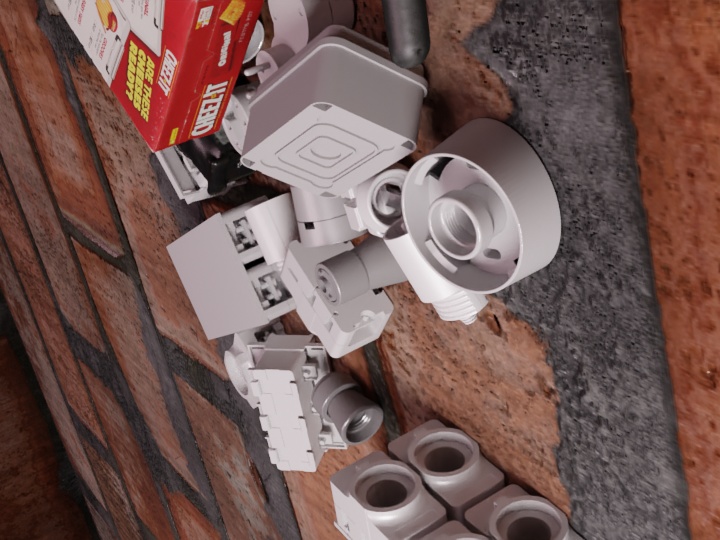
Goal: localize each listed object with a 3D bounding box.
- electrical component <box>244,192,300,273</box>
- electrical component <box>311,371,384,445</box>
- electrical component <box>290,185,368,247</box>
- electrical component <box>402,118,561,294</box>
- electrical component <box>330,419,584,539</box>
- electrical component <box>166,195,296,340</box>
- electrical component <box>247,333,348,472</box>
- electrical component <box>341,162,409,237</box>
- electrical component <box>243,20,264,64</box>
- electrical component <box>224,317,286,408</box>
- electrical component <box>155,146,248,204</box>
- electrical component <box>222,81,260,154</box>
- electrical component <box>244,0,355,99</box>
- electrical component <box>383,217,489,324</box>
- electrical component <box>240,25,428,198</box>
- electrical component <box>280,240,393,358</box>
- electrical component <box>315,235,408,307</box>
[{"bbox_3d":[-0.064,-0.021,0.928,0.081,0.043,0.043,66,156,-3],"label":"electrical component"},{"bbox_3d":[-0.012,0.122,0.959,0.055,0.045,0.045,42,147,41],"label":"electrical component"},{"bbox_3d":[-0.023,-0.048,0.811,0.055,0.055,0.047,12,120,60],"label":"electrical component"},{"bbox_3d":[0.074,-0.037,0.643,0.099,0.064,0.099,28,134,34],"label":"electrical component"},{"bbox_3d":[0.071,0.192,0.784,0.186,0.105,0.060,35,142,47],"label":"electrical component"},{"bbox_3d":[-0.116,0.000,1.034,0.105,0.060,0.186,66,156,-3],"label":"electrical component"},{"bbox_3d":[-0.063,0.128,1.028,0.079,0.063,0.121,0,120,19],"label":"electrical component"},{"bbox_3d":[0.014,-0.052,0.745,0.055,0.048,0.066,23,134,66],"label":"electrical component"},{"bbox_3d":[-0.115,-0.189,0.873,0.077,0.044,0.079,47,150,34],"label":"electrical component"},{"bbox_3d":[-0.102,0.096,1.099,0.050,0.056,0.089,53,153,24],"label":"electrical component"},{"bbox_3d":[-0.153,-0.131,0.979,0.063,0.079,0.121,-39,77,43],"label":"electrical component"},{"bbox_3d":[-0.079,-0.124,0.858,0.055,0.047,0.055,45,149,37],"label":"electrical component"},{"bbox_3d":[-0.048,-0.140,0.748,0.052,0.074,0.138,45,149,36],"label":"electrical component"},{"bbox_3d":[0.054,0.001,0.711,0.081,0.043,0.043,58,158,-16],"label":"electrical component"},{"bbox_3d":[-0.018,-0.099,0.689,0.113,0.078,0.057,-26,50,54],"label":"electrical component"},{"bbox_3d":[-0.021,0.019,0.872,0.089,0.050,0.055,56,154,19],"label":"electrical component"},{"bbox_3d":[0.000,0.000,0.795,0.044,0.065,0.044,45,149,37],"label":"electrical component"}]
